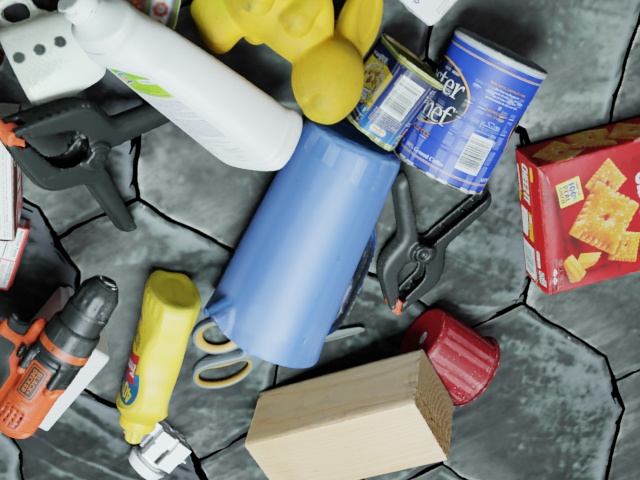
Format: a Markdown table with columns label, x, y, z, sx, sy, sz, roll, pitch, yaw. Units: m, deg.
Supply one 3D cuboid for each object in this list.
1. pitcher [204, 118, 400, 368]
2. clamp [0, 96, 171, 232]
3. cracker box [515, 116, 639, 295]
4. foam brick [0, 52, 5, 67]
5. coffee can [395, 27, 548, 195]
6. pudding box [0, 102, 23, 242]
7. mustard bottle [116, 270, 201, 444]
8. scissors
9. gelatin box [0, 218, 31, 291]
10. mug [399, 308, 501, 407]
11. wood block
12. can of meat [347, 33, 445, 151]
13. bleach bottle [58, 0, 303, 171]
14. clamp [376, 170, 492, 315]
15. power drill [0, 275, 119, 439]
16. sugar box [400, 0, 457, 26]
| label | x | y | z | sx | sy | sz | roll | pitch | yaw |
| --- | --- | --- | --- | --- | --- | --- | --- | --- | --- |
| pitcher | -0.007 | 0.001 | 1.109 | 0.145 | 0.149 | 0.243 | 26 | 105 | -1 |
| clamp | -0.210 | -0.094 | 1.011 | 0.165 | 0.036 | 0.209 | -57 | 147 | 10 |
| cracker box | 0.334 | -0.044 | 1.190 | 0.213 | 0.072 | 0.164 | -14 | 118 | -7 |
| foam brick | -0.340 | -0.159 | 0.988 | 0.078 | 0.051 | 0.053 | 22 | 108 | -22 |
| coffee can | 0.153 | -0.131 | 1.089 | 0.102 | 0.103 | 0.140 | 20 | 109 | -21 |
| pudding box | -0.305 | -0.066 | 1.019 | 0.039 | 0.090 | 0.113 | -1 | 114 | -11 |
| mustard bottle | -0.178 | 0.135 | 1.140 | 0.058 | 0.096 | 0.192 | 10 | 112 | -20 |
| scissors | -0.056 | 0.106 | 1.201 | 0.201 | 0.016 | 0.096 | -24 | 118 | -2 |
| gelatin box | -0.346 | 0.004 | 1.077 | 0.089 | 0.030 | 0.073 | 16 | 109 | -19 |
| mug | 0.138 | 0.137 | 1.227 | 0.081 | 0.093 | 0.117 | 35 | 130 | -20 |
| wood block | 0.034 | 0.204 | 1.185 | 0.206 | 0.090 | 0.090 | -18 | 121 | 24 |
| can of meat | 0.068 | -0.147 | 1.063 | 0.057 | 0.102 | 0.084 | 31 | 107 | -24 |
| bleach bottle | -0.129 | -0.148 | 0.965 | 0.250 | 0.103 | 0.068 | 35 | 71 | -45 |
| clamp | 0.102 | 0.001 | 1.175 | 0.120 | 0.039 | 0.172 | 22 | 108 | -21 |
| power drill | -0.301 | 0.070 | 1.018 | 0.188 | 0.057 | 0.184 | 37 | 100 | 9 |
| sugar box | 0.045 | -0.277 | 1.000 | 0.176 | 0.093 | 0.048 | 39 | 101 | -25 |
